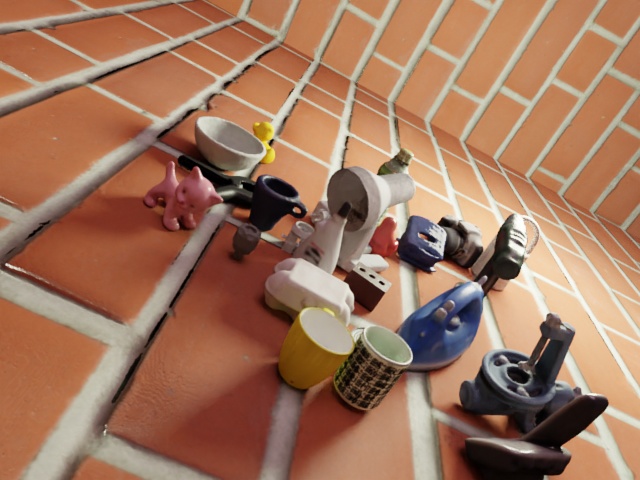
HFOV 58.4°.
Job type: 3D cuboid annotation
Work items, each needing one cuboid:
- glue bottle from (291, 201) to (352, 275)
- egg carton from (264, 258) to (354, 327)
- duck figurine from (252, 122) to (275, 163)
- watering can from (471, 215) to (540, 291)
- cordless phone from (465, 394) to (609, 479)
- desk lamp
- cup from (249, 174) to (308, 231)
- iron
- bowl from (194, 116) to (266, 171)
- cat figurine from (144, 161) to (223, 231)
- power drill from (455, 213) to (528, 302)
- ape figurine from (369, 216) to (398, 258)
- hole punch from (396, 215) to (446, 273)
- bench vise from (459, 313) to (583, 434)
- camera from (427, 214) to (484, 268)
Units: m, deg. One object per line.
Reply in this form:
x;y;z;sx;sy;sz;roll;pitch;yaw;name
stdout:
0.009;0.004;1.006;0.078;0.173;0.037;39;26;18;glue bottle
-0.016;0.093;0.934;0.150;0.069;0.107;29;25;-2;egg carton
-0.141;-0.247;1.413;0.078;0.086;0.104;-1;39;-48;duck figurine
0.480;0.029;1.449;0.101;0.194;0.172;24;25;-13;watering can
0.311;0.274;0.816;0.148;0.185;0.094;12;30;-34;cordless phone
0.090;-0.045;1.136;0.204;0.213;0.117;0;38;-48;desk lamp
-0.086;-0.059;1.110;0.117;0.095;0.092;35;25;10;cup
0.224;0.140;1.024;0.118;0.141;0.259;40;26;20;iron
-0.208;-0.201;1.267;0.168;0.074;0.167;25;25;-12;bowl
-0.228;-0.081;0.971;0.127;0.117;0.067;43;28;25;cat figurine
0.389;0.055;1.283;0.075;0.208;0.230;31;25;1;power drill
0.143;-0.011;1.276;0.077;0.092;0.076;39;26;18;ape figurine
0.244;0.008;1.352;0.109;0.091;0.101;25;25;-10;hole punch
0.358;0.212;0.943;0.208;0.219;0.121;10;31;-36;bench vise
0.339;-0.011;1.480;0.137;0.100;0.142;10;32;-37;camera
